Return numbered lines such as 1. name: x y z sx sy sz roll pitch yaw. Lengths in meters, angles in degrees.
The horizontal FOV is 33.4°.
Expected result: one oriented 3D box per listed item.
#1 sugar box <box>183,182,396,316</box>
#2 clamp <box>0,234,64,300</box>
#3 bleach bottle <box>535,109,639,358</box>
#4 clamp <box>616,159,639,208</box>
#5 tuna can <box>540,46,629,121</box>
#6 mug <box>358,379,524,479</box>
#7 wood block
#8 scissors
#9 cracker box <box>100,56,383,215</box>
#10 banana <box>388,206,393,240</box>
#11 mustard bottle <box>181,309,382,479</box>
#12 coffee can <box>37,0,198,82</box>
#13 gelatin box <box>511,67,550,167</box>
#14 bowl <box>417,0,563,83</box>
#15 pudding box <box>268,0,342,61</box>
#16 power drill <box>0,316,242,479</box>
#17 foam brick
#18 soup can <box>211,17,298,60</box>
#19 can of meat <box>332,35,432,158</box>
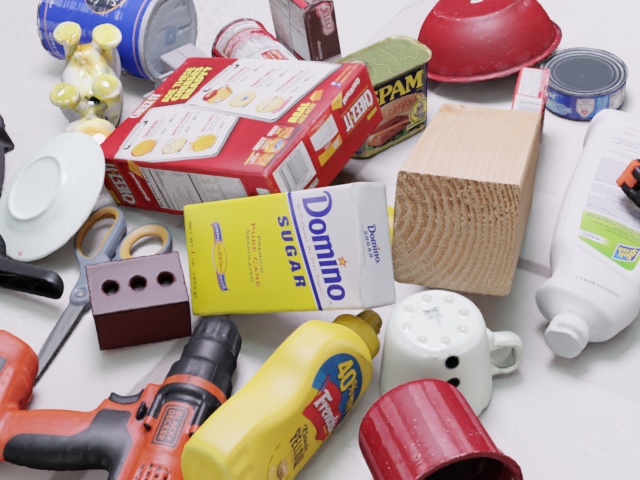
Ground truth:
1. sugar box: -0.028 0.010 0.821 0.177 0.093 0.048 -6 -1 41
2. clamp: -0.307 0.035 0.914 0.120 0.039 0.172 -31 41 -28
3. bleach bottle: 0.232 -0.004 0.879 0.103 0.068 0.250 22 50 18
4. clamp: 0.340 -0.015 0.857 0.210 0.036 0.164 30 45 4
5. tuna can: 0.263 -0.156 1.068 0.086 0.034 0.086 -4 42 3
6. mug: 0.085 0.149 0.715 0.117 0.093 0.081 11 29 -28
7. wood block: 0.122 -0.040 0.862 0.091 0.090 0.206 7 22 13
8. scissors: -0.182 0.044 0.906 0.096 0.016 0.201 1 46 3
9. cracker box: -0.075 -0.092 0.966 0.214 0.072 0.164 8 46 36
10. banana: 0.002 -0.010 0.930 0.198 0.037 0.069 6 42 13
11. mustard bottle: -0.015 0.113 0.750 0.058 0.096 0.191 22 48 29
12. coffee can: -0.218 -0.233 1.154 0.140 0.103 0.102 16 46 23
13. gelatin box: 0.193 -0.107 0.991 0.030 0.073 0.089 8 43 13
14. bowl: 0.168 -0.225 1.114 0.162 0.055 0.162 -12 32 7
15. pudding box: -0.015 -0.214 1.103 0.039 0.113 0.090 -24 45 -16
16. power drill: -0.162 0.118 0.787 0.188 0.057 0.184 7 44 12
17. foam brick: -0.145 0.049 0.860 0.078 0.051 0.053 -9 52 -12
18. soup can: -0.061 -0.177 1.101 0.068 0.068 0.102 -22 45 -18
19. can of meat: 0.057 -0.138 1.032 0.102 0.084 0.057 -27 47 -23
